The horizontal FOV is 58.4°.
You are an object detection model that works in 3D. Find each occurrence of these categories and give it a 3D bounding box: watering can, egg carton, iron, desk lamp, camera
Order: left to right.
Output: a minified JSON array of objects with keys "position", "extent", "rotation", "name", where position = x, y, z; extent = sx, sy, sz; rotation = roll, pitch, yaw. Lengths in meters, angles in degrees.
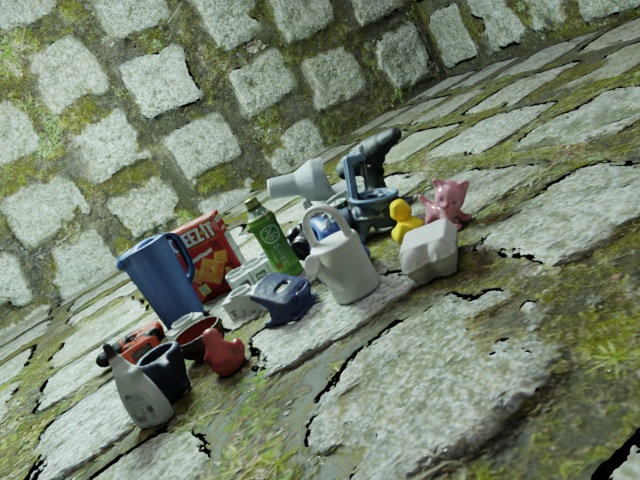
[{"position":[-0.045,-0.105,1.628],"extent":[0.203,0.214,0.118],"rotation":[-27,15,2],"name":"desk lamp"},{"position":[-0.036,-0.007,1.504],"extent":[0.142,0.101,0.137],"rotation":[-17,18,36],"name":"camera"},{"position":[0.012,0.005,1.299],"extent":[0.119,0.141,0.257],"rotation":[-31,15,-12],"name":"iron"},{"position":[0.031,0.022,1.104],"extent":[0.100,0.194,0.173],"rotation":[-24,15,15],"name":"watering can"},{"position":[0.203,0.019,1.050],"extent":[0.107,0.069,0.150],"rotation":[-22,16,21],"name":"egg carton"}]

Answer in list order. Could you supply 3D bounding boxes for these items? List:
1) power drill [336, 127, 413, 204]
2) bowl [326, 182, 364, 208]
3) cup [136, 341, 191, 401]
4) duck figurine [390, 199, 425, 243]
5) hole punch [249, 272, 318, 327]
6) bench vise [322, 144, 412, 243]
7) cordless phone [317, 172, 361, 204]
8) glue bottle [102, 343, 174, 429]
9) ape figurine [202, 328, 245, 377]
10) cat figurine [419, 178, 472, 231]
[{"position":[0.157,-0.172,1.504],"extent":[0.228,0.209,0.076],"rotation":[-14,21,43],"name":"power drill"},{"position":[0.099,-0.102,1.636],"extent":[0.167,0.075,0.167],"rotation":[-26,15,8],"name":"bowl"},{"position":[-0.282,0.254,1.075],"extent":[0.092,0.095,0.117],"rotation":[-35,16,-25],"name":"cup"},{"position":[0.185,-0.048,1.275],"extent":[0.077,0.086,0.104],"rotation":[-22,16,21],"name":"duck figurine"},{"position":[-0.074,0.114,1.185],"extent":[0.100,0.091,0.109],"rotation":[-17,18,35],"name":"hole punch"},{"position":[0.090,-0.102,1.364],"extent":[0.207,0.220,0.121],"rotation":[-30,15,-7],"name":"bench vise"},{"position":[0.046,-0.167,1.730],"extent":[0.148,0.185,0.094],"rotation":[-31,15,-10],"name":"cordless phone"},{"position":[-0.331,0.254,1.011],"extent":[0.078,0.173,0.037],"rotation":[-21,17,26],"name":"glue bottle"},{"position":[-0.188,0.205,1.078],"extent":[0.077,0.092,0.076],"rotation":[-25,15,13],"name":"ape figurine"},{"position":[0.258,-0.080,1.189],"extent":[0.067,0.118,0.127],"rotation":[-37,18,-32],"name":"cat figurine"}]
